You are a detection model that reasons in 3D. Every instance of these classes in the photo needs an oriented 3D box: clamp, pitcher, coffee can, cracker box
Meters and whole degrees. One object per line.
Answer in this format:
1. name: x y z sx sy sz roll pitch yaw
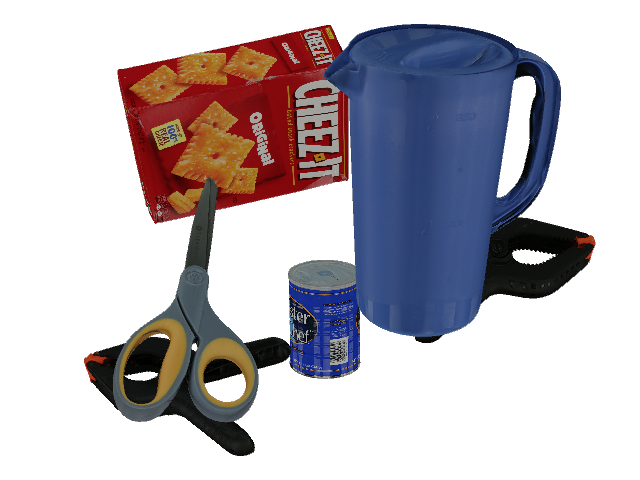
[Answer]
1. clamp: 0.165 0.028 1.028 0.210 0.164 0.036 -2 -42 -5
2. pitcher: 0.096 -0.048 0.877 0.149 0.243 0.144 19 33 31
3. clamp: -0.110 0.112 0.895 0.172 0.039 0.120 15 38 18
4. coffee can: 0.006 0.110 1.509 0.103 0.140 0.103 0 19 0
5. cracker box: -0.080 -0.111 1.062 0.213 0.072 0.164 -13 -39 -9

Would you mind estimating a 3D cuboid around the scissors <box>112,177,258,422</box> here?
1. scissors: -0.067 0.040 0.691 0.096 0.201 0.016 21 -42 4
